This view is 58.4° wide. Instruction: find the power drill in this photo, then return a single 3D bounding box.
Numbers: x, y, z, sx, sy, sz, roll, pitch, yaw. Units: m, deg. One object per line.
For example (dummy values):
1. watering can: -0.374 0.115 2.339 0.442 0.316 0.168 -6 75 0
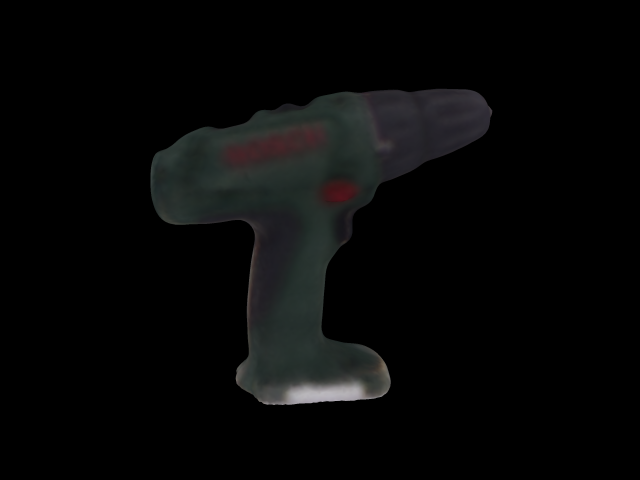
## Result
1. power drill: 0.004 0.001 0.400 0.229 0.208 0.075 -1 11 -7
